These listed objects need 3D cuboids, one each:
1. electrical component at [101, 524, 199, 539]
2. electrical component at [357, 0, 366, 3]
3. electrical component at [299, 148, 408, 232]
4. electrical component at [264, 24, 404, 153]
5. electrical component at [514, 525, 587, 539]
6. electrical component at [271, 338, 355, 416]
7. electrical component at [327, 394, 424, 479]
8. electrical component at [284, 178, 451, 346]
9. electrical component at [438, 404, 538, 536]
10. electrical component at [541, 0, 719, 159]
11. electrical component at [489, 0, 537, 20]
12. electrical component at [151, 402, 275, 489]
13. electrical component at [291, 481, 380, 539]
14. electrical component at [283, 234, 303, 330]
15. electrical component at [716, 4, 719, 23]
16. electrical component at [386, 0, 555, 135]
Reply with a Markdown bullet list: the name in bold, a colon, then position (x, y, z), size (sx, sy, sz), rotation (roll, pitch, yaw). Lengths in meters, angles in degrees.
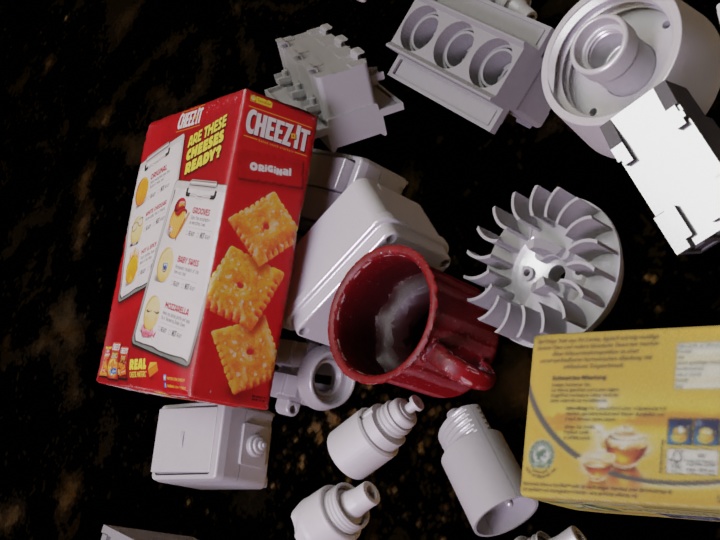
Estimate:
- **electrical component**: position (-0.122, 0.241, 0.787), size (0.150, 0.089, 0.061), rotation (8, 79, 46)
- **electrical component**: position (0.013, -0.262, 0.894), size (0.043, 0.043, 0.081), rotation (14, 83, 46)
- **electrical component**: position (-0.014, -0.055, 0.824), size (0.096, 0.061, 0.061), rotation (17, 86, 46)
- **electrical component**: position (-0.026, -0.145, 0.839), size (0.079, 0.063, 0.121), rotation (-20, 30, -11)
- **electrical component**: position (0.105, 0.173, 0.628), size (0.062, 0.048, 0.048), rotation (-41, 49, 17)
- **electrical component**: position (-0.036, 0.079, 0.803), size (0.055, 0.048, 0.066), rotation (2, 75, 52)
- **electrical component**: position (0.012, 0.112, 0.745), size (0.078, 0.040, 0.040), rotation (-40, 50, 25)
- **electrical component**: position (0.000, 0.000, 0.775), size (0.113, 0.078, 0.057), rotation (-47, 47, 21)
- **electrical component**: position (0.075, 0.121, 0.678), size (0.043, 0.043, 0.081), rotation (-45, 48, 22)
- **electrical component**: position (0.166, -0.131, 0.680), size (0.108, 0.060, 0.108), rotation (-19, 61, 38)
- **electrical component**: position (0.108, -0.197, 0.783), size (0.035, 0.035, 0.061), rotation (-50, 48, 17)
- **electrical component**: position (-0.114, 0.137, 0.843), size (0.096, 0.061, 0.061), rotation (-11, 66, 41)
- **electrical component**: position (-0.014, 0.168, 0.746), size (0.062, 0.043, 0.043), rotation (-38, 51, 26)
- **electrical component**: position (-0.092, -0.003, 0.881), size (0.113, 0.057, 0.078), rotation (16, 85, 46)
- **electrical component**: position (0.246, -0.110, 0.592), size (0.062, 0.061, 0.096), rotation (-24, 58, 35)
- **electrical component**: position (0.084, -0.148, 0.764), size (0.121, 0.063, 0.078), rotation (39, 102, 45)
